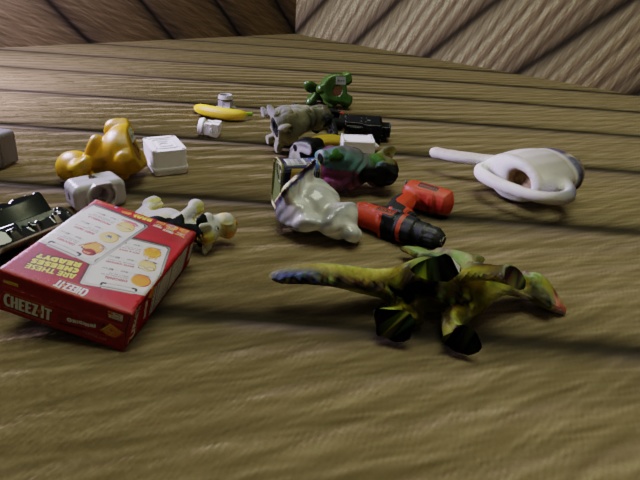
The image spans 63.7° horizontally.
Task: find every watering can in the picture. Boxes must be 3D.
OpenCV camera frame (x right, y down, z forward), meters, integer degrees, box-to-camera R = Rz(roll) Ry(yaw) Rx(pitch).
[{"bbox_3d":[0.429,-0.161,1.157,0.225,0.102,0.353,-11,32,-29],"label":"watering can"}]

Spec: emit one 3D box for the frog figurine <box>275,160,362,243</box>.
[{"bbox_3d":[0.003,-0.046,0.921,0.159,0.121,0.139,44,23,0],"label":"frog figurine"}]

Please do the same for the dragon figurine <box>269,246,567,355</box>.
[{"bbox_3d":[0.153,0.055,0.753,0.411,0.121,0.244,11,11,11],"label":"dragon figurine"}]
